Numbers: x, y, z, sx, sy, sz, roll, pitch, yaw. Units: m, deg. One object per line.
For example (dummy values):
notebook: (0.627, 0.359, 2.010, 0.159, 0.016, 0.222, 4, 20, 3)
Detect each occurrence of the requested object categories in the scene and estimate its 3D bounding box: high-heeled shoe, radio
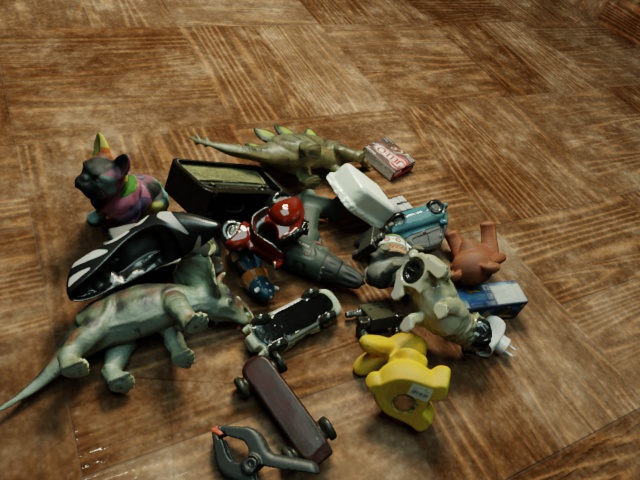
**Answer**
high-heeled shoe: (-0.290, 0.028, 0.875, 0.249, 0.086, 0.145, -15, 29, 12)
radio: (-0.186, -0.100, 1.102, 0.229, 0.073, 0.131, -4, 37, -46)

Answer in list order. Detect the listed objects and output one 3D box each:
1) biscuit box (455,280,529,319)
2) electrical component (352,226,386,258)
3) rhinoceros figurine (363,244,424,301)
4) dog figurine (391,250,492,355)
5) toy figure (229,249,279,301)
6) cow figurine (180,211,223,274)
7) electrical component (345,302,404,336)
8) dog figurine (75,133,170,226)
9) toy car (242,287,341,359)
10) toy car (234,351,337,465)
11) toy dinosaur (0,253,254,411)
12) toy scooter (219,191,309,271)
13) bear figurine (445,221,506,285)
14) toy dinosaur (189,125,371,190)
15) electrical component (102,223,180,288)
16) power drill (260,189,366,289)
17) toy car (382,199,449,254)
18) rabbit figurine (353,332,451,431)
biscuit box: (0.323, 0.131, 1.105, 0.203, 0.062, 0.059, -4, 50, -19)
electrical component: (0.105, 0.001, 1.142, 0.021, 0.094, 0.063, 35, 43, -20)
rhinoceros figurine: (0.180, 0.072, 1.080, 0.190, 0.112, 0.073, 7, 28, -29)
dog figurine: (0.237, 0.115, 1.000, 0.190, 0.121, 0.172, 23, 60, -39)
toy figure: (-0.131, 0.058, 1.040, 0.064, 0.057, 0.154, -16, 59, -22)
cow figurine: (-0.250, -0.007, 1.037, 0.068, 0.098, 0.167, -26, 59, -27)
electrical component: (0.108, 0.157, 1.032, 0.102, 0.045, 0.078, -9, 23, -27)
dog figurine: (-0.367, -0.106, 1.011, 0.108, 0.219, 0.191, 40, 50, 15)
toy car: (-0.048, 0.150, 0.981, 0.202, 0.056, 0.073, -24, 66, -32)
toy car: (-0.056, 0.271, 0.863, 0.089, 0.053, 0.202, -33, 64, -20)
toy dinosaur: (-0.307, 0.133, 0.882, 0.405, 0.131, 0.192, -13, 36, -18)
toy scooter: (-0.087, -0.011, 1.021, 0.184, 0.075, 0.135, -31, 62, -27)
bear figurine: (0.314, 0.028, 1.117, 0.195, 0.120, 0.132, 7, 68, -64)
toy dinosaur: (-0.059, -0.197, 1.238, 0.471, 0.105, 0.199, 0, 25, -42)
electrical component: (-0.337, 0.027, 0.996, 0.134, 0.058, 0.115, -15, 59, -28)
power drill: (-0.002, -0.003, 1.130, 0.232, 0.086, 0.207, 16, 53, 2)
toy car: (0.221, -0.017, 1.190, 0.162, 0.109, 0.103, -18, 72, -20)
rabbit figurine: (0.141, 0.226, 0.946, 0.162, 0.121, 0.173, 13, 31, 8)
